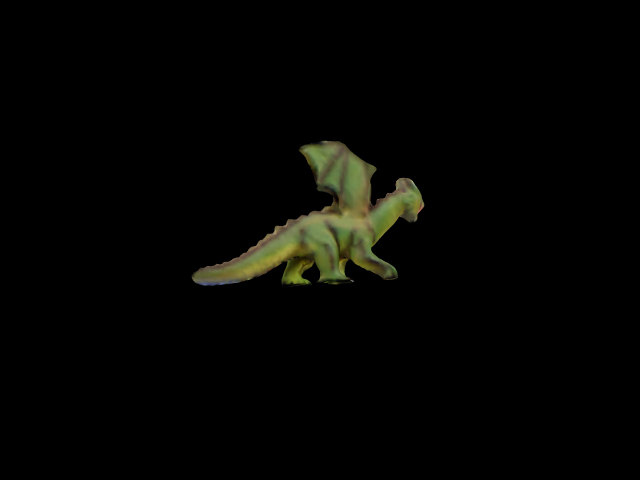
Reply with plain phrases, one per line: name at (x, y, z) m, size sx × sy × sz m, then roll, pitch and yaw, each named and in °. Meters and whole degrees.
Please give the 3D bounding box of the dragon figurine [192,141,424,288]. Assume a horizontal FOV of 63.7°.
dragon figurine at (0.003, -0.043, 0.850) m, size 0.410 × 0.244 × 0.121 m, roll 2°, pitch -7°, yaw -22°
